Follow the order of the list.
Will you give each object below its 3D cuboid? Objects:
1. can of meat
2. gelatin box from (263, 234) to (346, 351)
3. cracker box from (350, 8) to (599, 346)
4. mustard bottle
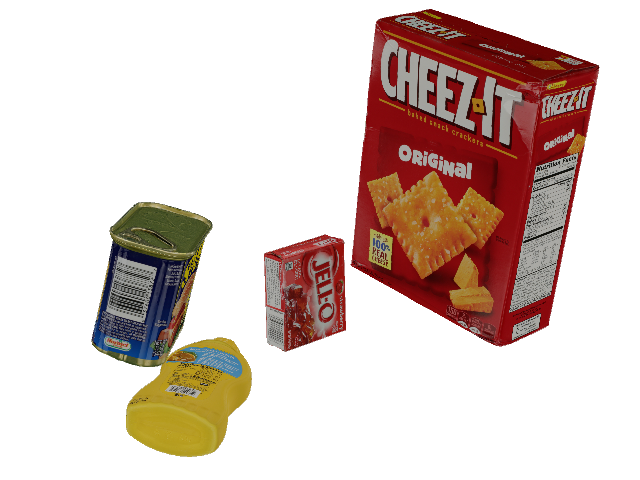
[{"bbox_3d":[-0.116,0.029,0.730,0.057,0.084,0.102,16,15,0],"label":"can of meat"},{"bbox_3d":[-0.012,0.046,0.946,0.073,0.089,0.030,-16,23,-39],"label":"gelatin box"},{"bbox_3d":[0.107,-0.049,0.812,0.071,0.214,0.164,-20,36,-38],"label":"cracker box"},{"bbox_3d":[-0.124,0.150,1.110,0.096,0.058,0.191,9,22,10],"label":"mustard bottle"}]
